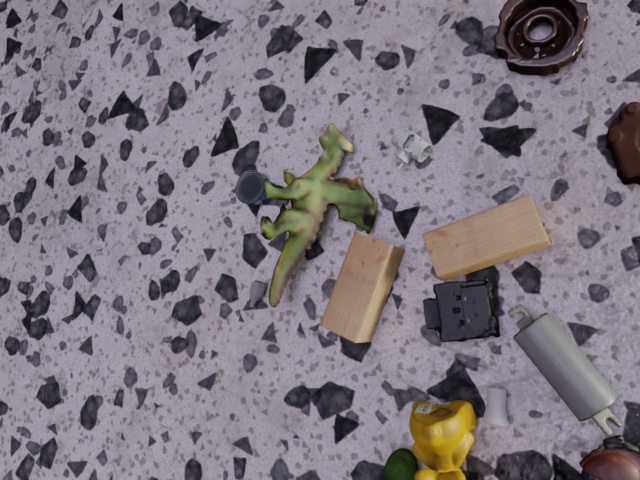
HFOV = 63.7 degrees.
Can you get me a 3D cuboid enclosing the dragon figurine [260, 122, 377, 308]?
[{"bbox_3d":[0.003,-0.057,1.141,0.242,0.121,0.414,-3,79,18],"label":"dragon figurine"}]
